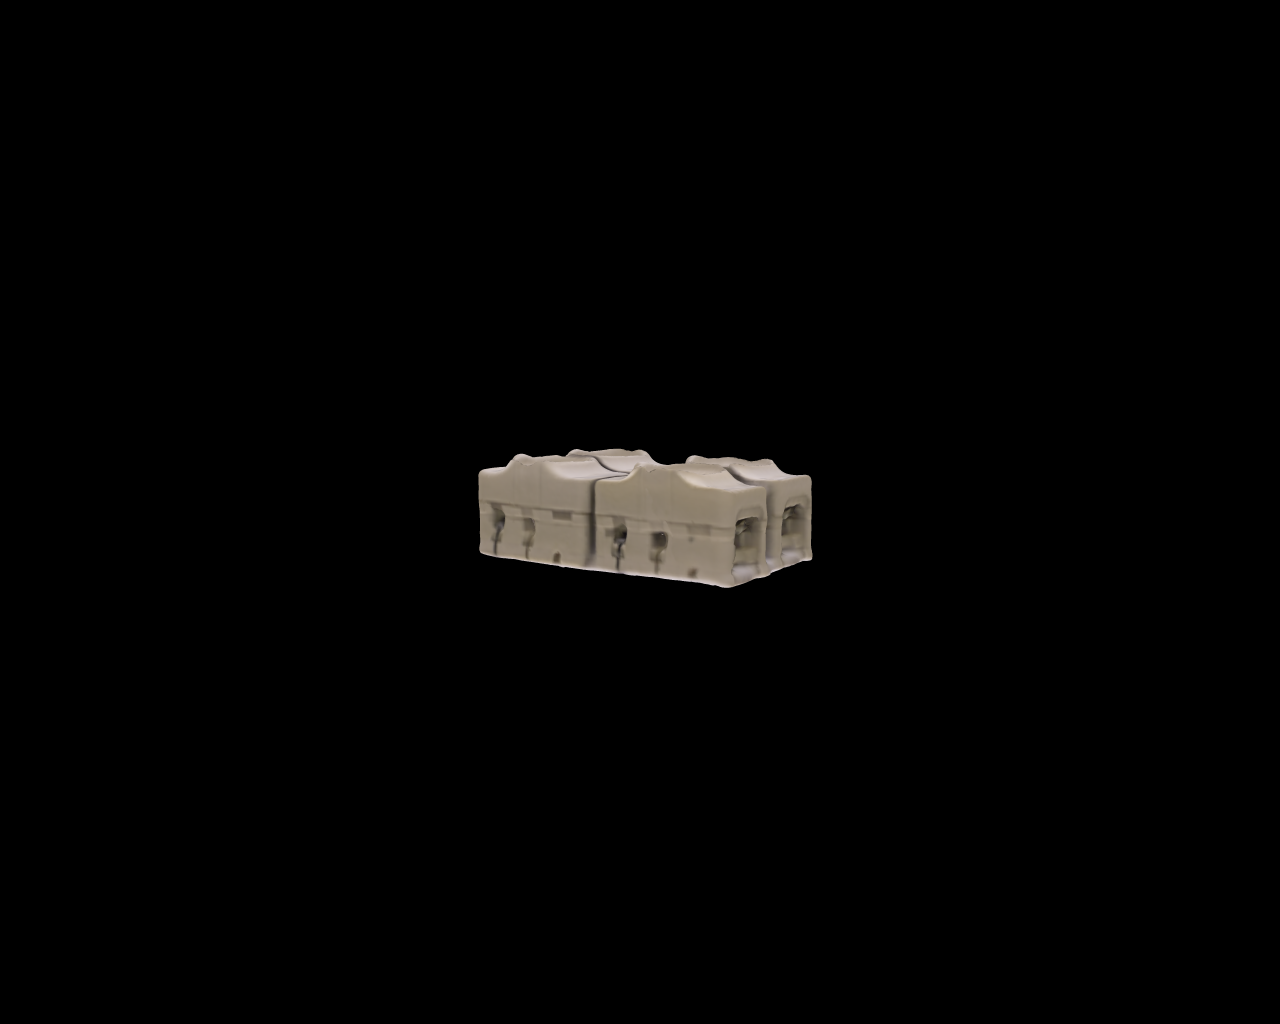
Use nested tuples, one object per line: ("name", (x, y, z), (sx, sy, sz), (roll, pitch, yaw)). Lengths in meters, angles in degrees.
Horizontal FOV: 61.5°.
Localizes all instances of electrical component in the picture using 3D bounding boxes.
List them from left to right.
("electrical component", (0.001, -0.003, 0.650), (0.186, 0.060, 0.105), (6, 10, 36))
